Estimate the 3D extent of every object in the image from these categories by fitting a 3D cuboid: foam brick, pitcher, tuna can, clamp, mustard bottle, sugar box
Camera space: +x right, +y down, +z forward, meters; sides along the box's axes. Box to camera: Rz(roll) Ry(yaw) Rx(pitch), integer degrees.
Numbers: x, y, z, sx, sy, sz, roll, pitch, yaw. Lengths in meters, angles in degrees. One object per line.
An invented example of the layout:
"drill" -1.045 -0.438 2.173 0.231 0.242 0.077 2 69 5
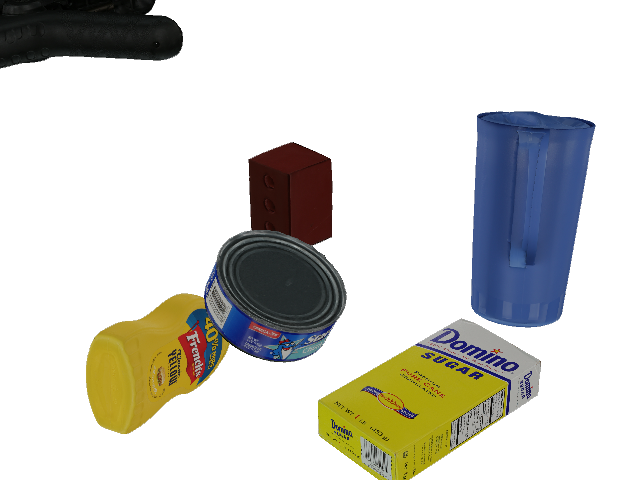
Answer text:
"foam brick" -0.025 -0.036 0.922 0.051 0.078 0.053 -22 33 -36
"pitcher" 0.236 -0.025 1.235 0.149 0.243 0.145 -6 17 -32
"tuna can" -0.029 0.035 0.672 0.086 0.034 0.086 16 39 -14
"clamp" -0.169 -0.130 0.641 0.171 0.039 0.120 -3 22 -6
"mustard bottle" -0.139 0.103 1.013 0.058 0.096 0.191 10 21 28
"sugar box" 0.093 0.131 0.894 0.175 0.048 0.093 -28 40 -33
